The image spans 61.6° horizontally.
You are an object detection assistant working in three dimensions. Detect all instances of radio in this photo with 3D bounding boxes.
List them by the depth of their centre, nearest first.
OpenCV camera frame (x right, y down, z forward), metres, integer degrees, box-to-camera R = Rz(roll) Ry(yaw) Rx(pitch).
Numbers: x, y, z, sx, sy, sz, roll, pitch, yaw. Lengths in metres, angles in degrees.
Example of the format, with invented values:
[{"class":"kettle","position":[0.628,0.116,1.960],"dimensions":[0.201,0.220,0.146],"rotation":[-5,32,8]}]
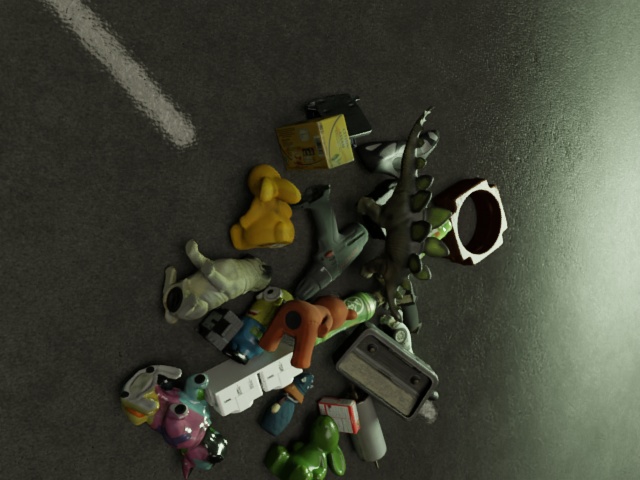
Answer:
[{"class":"radio","position":[0.154,0.302,1.256],"dimensions":[0.229,0.073,0.131],"rotation":[37,92,-9]}]

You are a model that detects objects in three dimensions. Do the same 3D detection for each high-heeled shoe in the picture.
[{"class":"high-heeled shoe","position":[0.191,-0.230,1.305],"dimensions":[0.145,0.086,0.249],"rotation":[38,52,1]}]

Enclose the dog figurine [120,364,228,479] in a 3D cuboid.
[{"class":"dog figurine","position":[-0.273,0.355,1.025],"dimensions":[0.108,0.192,0.219],"rotation":[-65,160,-53]}]

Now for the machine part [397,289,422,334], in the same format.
[{"class":"machine part","position":[0.215,0.178,1.350],"dimensions":[0.084,0.039,0.138],"rotation":[-19,119,12]}]

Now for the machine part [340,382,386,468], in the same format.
[{"class":"machine part","position":[0.105,0.443,1.297],"dimensions":[0.079,0.079,0.243],"rotation":[-26,107,-29]}]

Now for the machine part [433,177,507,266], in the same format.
[{"class":"machine part","position":[0.393,-0.050,1.429],"dimensions":[0.201,0.087,0.201],"rotation":[-31,110,-27]}]

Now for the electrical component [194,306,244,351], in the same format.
[{"class":"electrical component","position":[-0.190,0.172,1.050],"dimensions":[0.075,0.119,0.047],"rotation":[-51,118,-21]}]

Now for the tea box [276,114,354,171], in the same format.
[{"class":"tea box","position":[-0.014,-0.196,1.096],"dimensions":[0.068,0.170,0.098],"rotation":[-23,109,-28]}]

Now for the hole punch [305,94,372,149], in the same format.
[{"class":"hole punch","position":[0.035,-0.252,1.184],"dimensions":[0.142,0.092,0.116],"rotation":[-20,76,-27]}]

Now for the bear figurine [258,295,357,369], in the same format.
[{"class":"bear figurine","position":[-0.017,0.175,1.100],"dimensions":[0.195,0.120,0.132],"rotation":[13,99,-64]}]

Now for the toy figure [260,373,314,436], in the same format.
[{"class":"toy figure","position":[-0.071,0.354,1.183],"dimensions":[0.058,0.064,0.154],"rotation":[34,67,8]}]

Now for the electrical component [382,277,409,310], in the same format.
[{"class":"electrical component","position":[0.180,0.125,1.282],"dimensions":[0.063,0.021,0.094],"rotation":[26,88,-50]}]

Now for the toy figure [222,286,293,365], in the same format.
[{"class":"toy figure","position":[-0.124,0.176,1.116],"dimensions":[0.180,0.082,0.089],"rotation":[-57,147,-24]}]

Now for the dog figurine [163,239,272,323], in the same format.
[{"class":"dog figurine","position":[-0.197,0.100,1.060],"dimensions":[0.172,0.121,0.190],"rotation":[-48,141,15]}]

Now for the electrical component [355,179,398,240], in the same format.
[{"class":"electrical component","position":[0.164,-0.064,1.294],"dimensions":[0.115,0.058,0.134],"rotation":[-41,115,-21]}]

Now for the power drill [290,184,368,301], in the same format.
[{"class":"power drill","position":[-0.002,-0.004,1.178],"dimensions":[0.232,0.086,0.207],"rotation":[-35,109,-27]}]

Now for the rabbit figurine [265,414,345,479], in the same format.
[{"class":"rabbit figurine","position":[-0.007,0.481,1.201],"dimensions":[0.170,0.121,0.159],"rotation":[-54,126,-14]}]

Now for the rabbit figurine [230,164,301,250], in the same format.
[{"class":"rabbit figurine","position":[-0.111,-0.073,1.074],"dimensions":[0.122,0.162,0.173],"rotation":[0,77,-21]}]

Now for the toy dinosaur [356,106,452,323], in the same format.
[{"class":"toy dinosaur","position":[0.183,-0.042,1.154],"dimensions":[0.105,0.199,0.470],"rotation":[-11,104,-41]}]

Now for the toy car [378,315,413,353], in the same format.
[{"class":"toy car","position":[0.203,0.273,1.344],"dimensions":[0.056,0.074,0.201],"rotation":[-30,111,-23]}]
